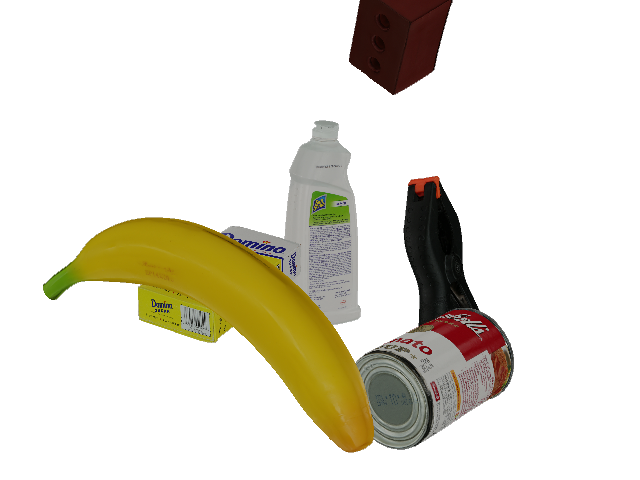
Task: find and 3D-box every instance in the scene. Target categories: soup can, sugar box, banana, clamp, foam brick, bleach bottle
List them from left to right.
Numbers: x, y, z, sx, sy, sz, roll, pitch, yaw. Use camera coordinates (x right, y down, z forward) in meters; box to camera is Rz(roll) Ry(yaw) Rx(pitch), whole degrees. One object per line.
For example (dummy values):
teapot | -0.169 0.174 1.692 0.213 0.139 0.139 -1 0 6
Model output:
sugar box | -0.102 0.041 1.118 0.093 0.048 0.176 15 31 24
banana | -0.049 0.035 0.544 0.198 0.070 0.037 24 10 22
bleach bottle | 0.006 -0.022 1.311 0.102 0.251 0.068 -8 21 -31
foam brick | 0.061 -0.164 0.833 0.053 0.078 0.051 40 57 22
soup can | 0.074 0.091 0.714 0.069 0.068 0.102 0 13 41
clamp | 0.101 0.034 0.925 0.039 0.171 0.120 -12 14 26
